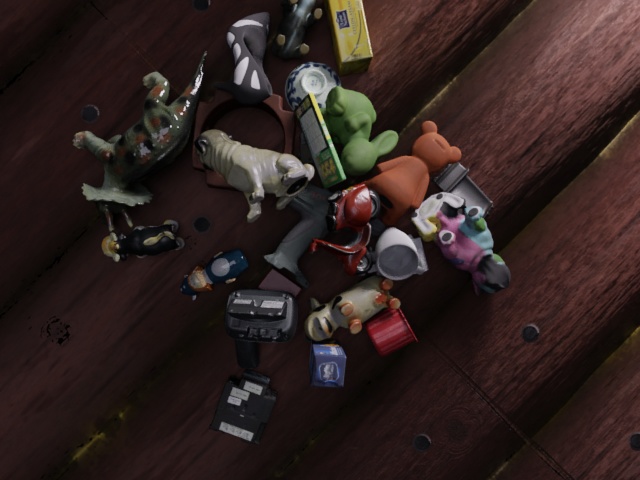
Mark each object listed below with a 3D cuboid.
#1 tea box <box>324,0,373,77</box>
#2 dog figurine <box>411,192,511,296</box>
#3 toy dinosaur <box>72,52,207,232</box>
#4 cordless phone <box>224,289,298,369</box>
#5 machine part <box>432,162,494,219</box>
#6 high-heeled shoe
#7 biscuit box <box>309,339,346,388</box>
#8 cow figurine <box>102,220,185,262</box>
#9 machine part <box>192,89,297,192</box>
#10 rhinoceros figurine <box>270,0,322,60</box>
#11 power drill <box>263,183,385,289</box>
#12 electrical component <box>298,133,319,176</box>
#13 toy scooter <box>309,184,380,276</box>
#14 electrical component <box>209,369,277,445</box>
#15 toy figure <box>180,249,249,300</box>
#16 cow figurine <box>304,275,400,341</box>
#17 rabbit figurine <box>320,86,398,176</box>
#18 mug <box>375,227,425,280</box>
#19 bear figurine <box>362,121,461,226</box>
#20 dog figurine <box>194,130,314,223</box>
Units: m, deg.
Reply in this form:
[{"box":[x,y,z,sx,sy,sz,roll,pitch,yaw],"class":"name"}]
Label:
[{"box":[0.056,-0.435,1.102,0.068,0.098,0.169,-13,89,-2],"class":"tea box"},{"box":[0.303,0.019,1.114,0.108,0.192,0.219,-44,125,-3],"class":"dog figurine"},{"box":[-0.335,-0.190,1.057,0.405,0.131,0.192,-43,71,7],"class":"toy dinosaur"},{"box":[-0.118,0.194,1.093,0.147,0.089,0.184,2,118,7],"class":"cordless phone"},{"box":[0.311,-0.103,1.140,0.084,0.039,0.139,-44,90,-5],"class":"machine part"},{"box":[-0.116,-0.367,1.059,0.145,0.086,0.249,11,66,30],"class":"high-heeled shoe"},{"box":[0.012,0.237,1.053,0.063,0.202,0.059,5,88,-2],"class":"biscuit box"},{"box":[-0.371,0.008,1.097,0.167,0.098,0.068,-12,97,-1],"class":"cow figurine"},{"box":[-0.153,-0.199,1.106,0.201,0.087,0.201,6,92,-1],"class":"machine part"},{"box":[-0.043,-0.464,1.100,0.073,0.112,0.190,15,102,-17],"class":"rhinoceros figurine"},{"box":[-0.002,-0.003,1.108,0.232,0.086,0.207,33,90,-8],"class":"power drill"},{"box":[-0.016,-0.182,1.140,0.063,0.021,0.094,-4,92,-1],"class":"electrical component"},{"box":[0.044,-0.021,1.044,0.135,0.075,0.183,3,95,-24],"class":"toy scooter"},{"box":[-0.154,0.344,1.124,0.115,0.058,0.134,22,90,-3],"class":"electrical component"},{"box":[-0.227,0.070,1.123,0.154,0.057,0.064,-27,52,1],"class":"toy figure"},{"box":[0.053,0.138,1.097,0.195,0.127,0.085,-31,105,-11],"class":"cow figurine"},{"box":[0.070,-0.198,1.089,0.159,0.121,0.170,8,62,-34],"class":"rabbit figurine"},{"box":[0.161,0.023,1.077,0.109,0.107,0.080,21,117,-13],"class":"mug"},{"box":[0.185,-0.140,1.113,0.120,0.132,0.196,43,71,-4],"class":"bear figurine"},{"box":[-0.126,-0.154,1.024,0.172,0.121,0.190,-25,71,-33],"class":"dog figurine"}]
